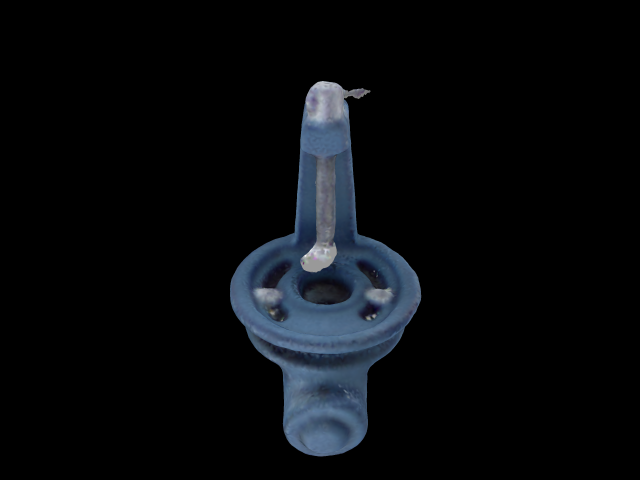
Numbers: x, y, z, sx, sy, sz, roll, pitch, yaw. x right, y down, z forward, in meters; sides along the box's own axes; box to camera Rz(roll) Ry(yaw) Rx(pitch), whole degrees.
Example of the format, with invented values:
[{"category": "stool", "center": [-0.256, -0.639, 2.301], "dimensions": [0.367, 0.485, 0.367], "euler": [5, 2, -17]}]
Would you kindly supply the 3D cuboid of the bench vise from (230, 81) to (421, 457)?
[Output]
[{"category": "bench vise", "center": [-0.008, 0.002, 0.397], "dimensions": [0.122, 0.220, 0.207], "euler": [-5, 18, -17]}]
